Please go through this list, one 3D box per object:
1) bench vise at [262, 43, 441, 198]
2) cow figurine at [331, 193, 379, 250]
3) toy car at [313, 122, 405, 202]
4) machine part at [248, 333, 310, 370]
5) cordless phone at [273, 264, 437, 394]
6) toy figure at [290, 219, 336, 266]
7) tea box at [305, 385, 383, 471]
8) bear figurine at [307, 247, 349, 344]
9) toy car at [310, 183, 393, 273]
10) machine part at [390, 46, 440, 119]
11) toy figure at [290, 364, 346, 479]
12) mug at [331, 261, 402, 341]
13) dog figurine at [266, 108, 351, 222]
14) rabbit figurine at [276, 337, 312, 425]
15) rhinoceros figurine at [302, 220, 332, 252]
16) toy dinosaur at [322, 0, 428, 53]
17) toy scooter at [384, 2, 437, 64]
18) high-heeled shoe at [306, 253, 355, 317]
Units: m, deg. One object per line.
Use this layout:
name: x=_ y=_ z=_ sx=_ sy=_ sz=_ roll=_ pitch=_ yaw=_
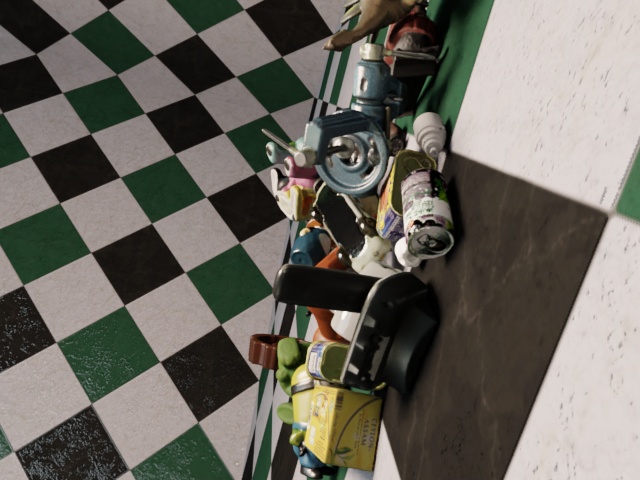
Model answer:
bench vise: x=0.043 y=-0.152 z=0.728 sx=0.240 sy=0.129 sz=0.223 roll=-29 pitch=-39 yaw=-53
cow figurine: x=0.056 y=-0.044 z=1.030 sx=0.194 sy=0.085 sz=0.127 roll=114 pitch=162 yaw=-60
toy car: x=0.060 y=-0.128 z=0.932 sx=0.202 sy=0.053 sz=0.089 roll=-42 pitch=32 yaw=7
machine part: x=-0.079 y=0.255 z=1.211 sx=0.179 sy=0.179 sz=0.056 roll=-173 pitch=93 yaw=-82
cordless phone: x=0.028 y=0.100 z=0.626 sx=0.089 sy=0.184 sz=0.146 roll=-103 pitch=27 yaw=-63
toy figure: x=-0.003 y=-0.001 z=0.916 sx=0.154 sy=0.058 sz=0.064 roll=-56 pitch=-24 yaw=-54
tea box: x=0.030 y=0.264 z=0.774 sx=0.169 sy=0.068 sz=0.098 roll=135 pitch=146 yaw=-74
bear figurine: x=0.040 y=0.123 z=0.864 sx=0.120 sy=0.132 sz=0.195 roll=38 pitch=154 yaw=45
toy car: x=0.043 y=-0.026 z=0.823 sx=0.073 sy=0.056 sz=0.202 roll=-56 pitch=38 yaw=21
machine part: x=0.139 y=-0.244 z=0.835 sx=0.138 sy=0.084 sz=0.039 roll=100 pitch=155 yaw=-62
toy figure: x=-0.010 y=0.295 z=0.894 sx=0.082 sy=0.089 sz=0.180 roll=53 pitch=-140 yaw=-71
mug: x=0.064 y=0.079 z=0.731 sx=0.080 sy=0.110 sz=0.107 roll=13 pitch=-75 yaw=-56
dog figurine: x=0.020 y=-0.148 z=1.036 sx=0.109 sy=0.219 sz=0.191 roll=43 pitch=147 yaw=50
rabbit figurine: x=-0.030 y=0.288 z=1.009 sx=0.170 sy=0.121 sz=0.159 roll=-105 pitch=32 yaw=-42
rhinoceros figurine: x=-0.001 y=0.002 z=1.163 sx=0.112 sy=0.073 sz=0.190 roll=-65 pitch=-32 yaw=-61
toy dinosaur: x=0.130 y=-0.414 z=0.793 sx=0.471 sy=0.105 sz=0.198 roll=-53 pitch=15 yaw=-23
toy scooter: x=0.148 y=-0.335 z=0.892 sx=0.184 sy=0.075 sz=0.135 roll=121 pitch=162 yaw=-81
high-heeled shoe: x=0.052 y=0.065 z=1.048 sx=0.248 sy=0.086 sz=0.145 roll=-51 pitch=-10 yaw=33
